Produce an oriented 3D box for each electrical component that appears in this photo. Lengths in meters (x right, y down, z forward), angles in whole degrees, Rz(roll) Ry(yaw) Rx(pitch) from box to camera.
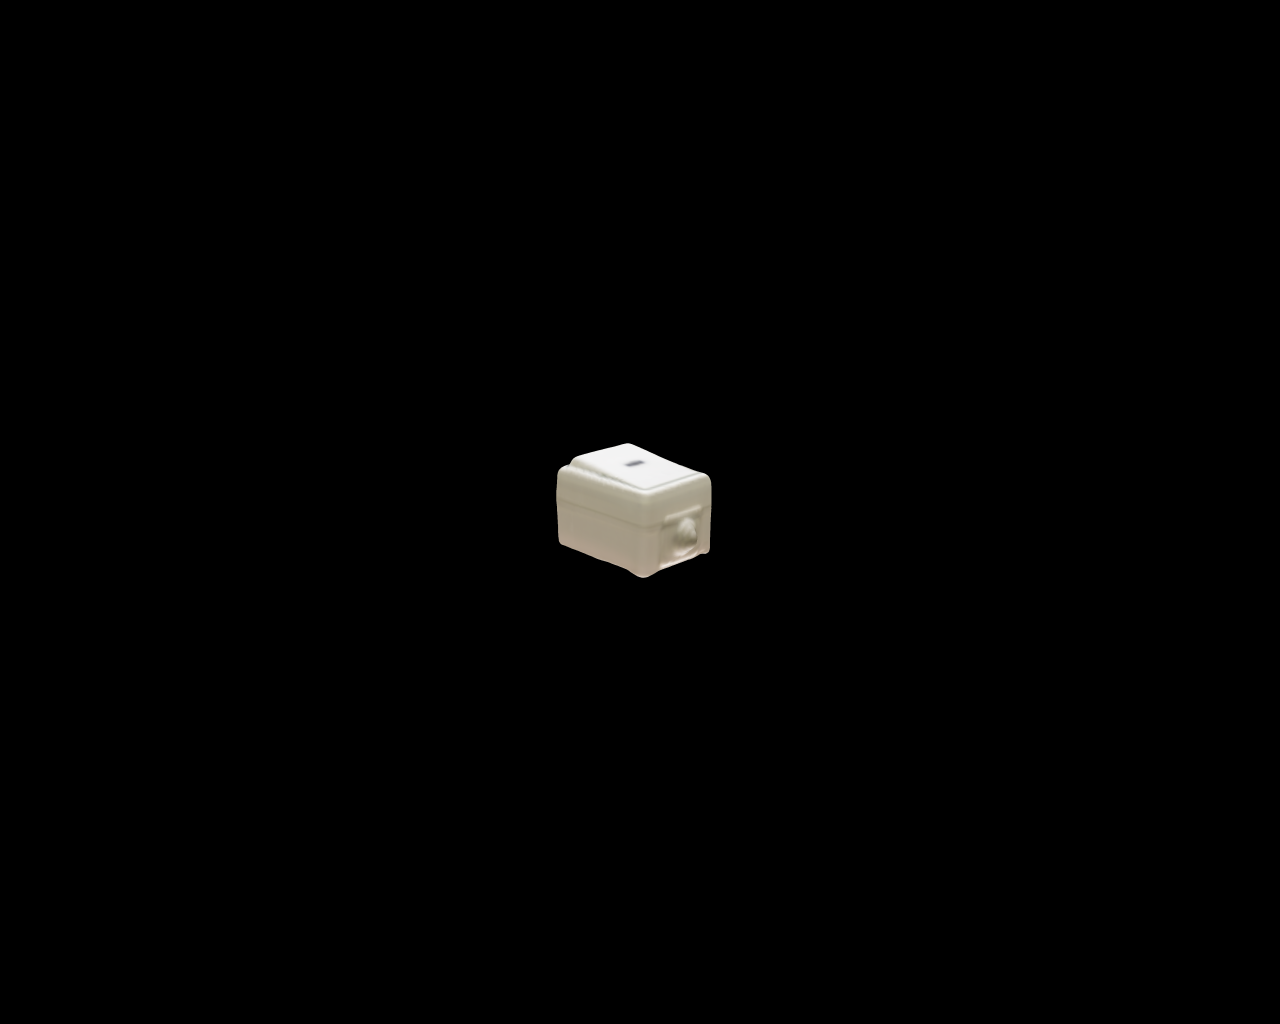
[{"bbox_3d":[0.001,-0.003,0.650,0.062,0.061,0.096,-18,26,-41],"label":"electrical component"}]
